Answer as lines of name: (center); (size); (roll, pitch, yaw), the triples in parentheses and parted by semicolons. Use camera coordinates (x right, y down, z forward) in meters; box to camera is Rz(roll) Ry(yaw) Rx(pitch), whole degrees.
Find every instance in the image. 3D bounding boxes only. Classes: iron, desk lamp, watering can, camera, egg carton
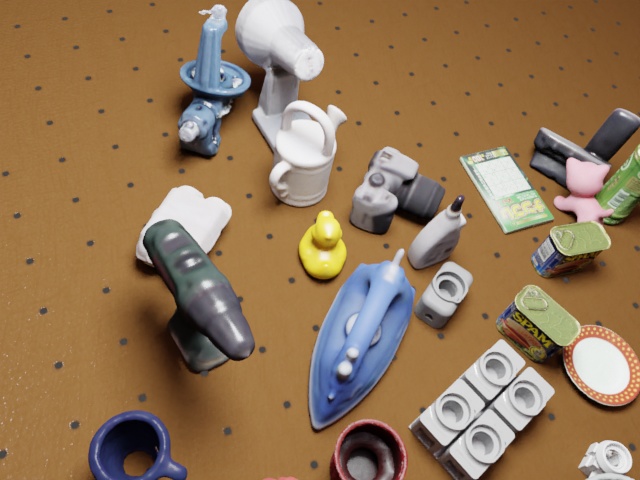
iron: (0.058, 0.133, 0.800); (0.118, 0.141, 0.258); (25, 57, 6)
desk lamp: (-0.060, -0.289, 1.000); (0.118, 0.213, 0.203); (-22, 64, -21)
watering can: (-0.022, -0.154, 0.935); (0.101, 0.194, 0.173); (16, 57, 1)
camera: (0.138, -0.081, 0.973); (0.136, 0.101, 0.143); (25, 57, 6)
egg carton: (-0.210, -0.014, 0.888); (0.107, 0.069, 0.150); (22, 57, 4)

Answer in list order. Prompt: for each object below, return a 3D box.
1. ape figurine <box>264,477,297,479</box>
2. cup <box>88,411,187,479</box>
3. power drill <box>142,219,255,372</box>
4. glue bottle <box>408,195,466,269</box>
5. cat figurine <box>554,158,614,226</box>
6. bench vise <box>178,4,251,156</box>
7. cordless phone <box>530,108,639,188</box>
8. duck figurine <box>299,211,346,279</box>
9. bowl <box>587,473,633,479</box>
ape figurine: (-0.040, 0.315, 0.698); (0.077, 0.092, 0.076); (31, 58, 10)
cup: (-0.212, 0.269, 0.695); (0.117, 0.095, 0.092); (22, 57, 4)
power drill: (-0.155, 0.091, 0.749); (0.076, 0.208, 0.229); (-28, 67, -24)
glue bottle: (0.194, -0.017, 0.899); (0.078, 0.173, 0.037); (-18, 63, -19)
cat figurine: (0.479, -0.083, 1.024); (0.067, 0.118, 0.127); (-9, 60, -15)
bench vise: (-0.176, -0.261, 0.959); (0.121, 0.220, 0.207); (1, 58, -9)
cordless phone: (0.485, -0.190, 1.052); (0.147, 0.185, 0.094); (31, 58, 10)
duck figurine: (0.008, 0.003, 0.906); (0.077, 0.086, 0.104); (3, 58, -8)
bowl: (0.374, 0.394, 0.733); (0.167, 0.075, 0.167); (5, 58, -7)
